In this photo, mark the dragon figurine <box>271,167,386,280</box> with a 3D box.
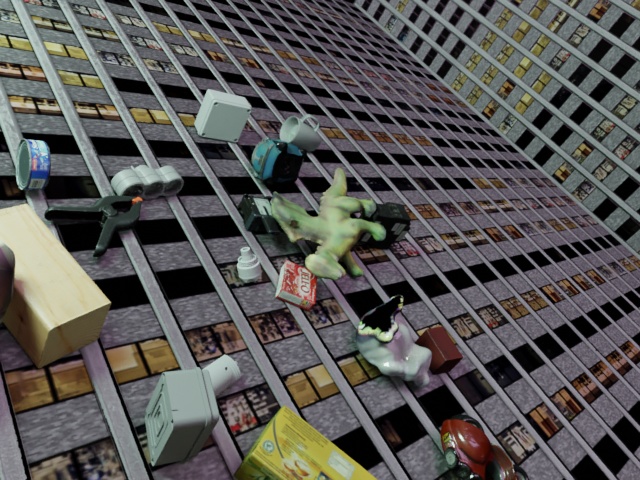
[{"bbox_3d":[0.003,-0.057,1.134,0.241,0.120,0.420,18,36,-32],"label":"dragon figurine"}]

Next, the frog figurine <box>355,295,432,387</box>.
[{"bbox_3d":[0.142,0.206,0.978,0.157,0.122,0.140,61,14,-23],"label":"frog figurine"}]

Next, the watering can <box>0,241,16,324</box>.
[{"bbox_3d":[-0.473,0.024,0.604,0.224,0.102,0.355,7,59,-2],"label":"watering can"}]
